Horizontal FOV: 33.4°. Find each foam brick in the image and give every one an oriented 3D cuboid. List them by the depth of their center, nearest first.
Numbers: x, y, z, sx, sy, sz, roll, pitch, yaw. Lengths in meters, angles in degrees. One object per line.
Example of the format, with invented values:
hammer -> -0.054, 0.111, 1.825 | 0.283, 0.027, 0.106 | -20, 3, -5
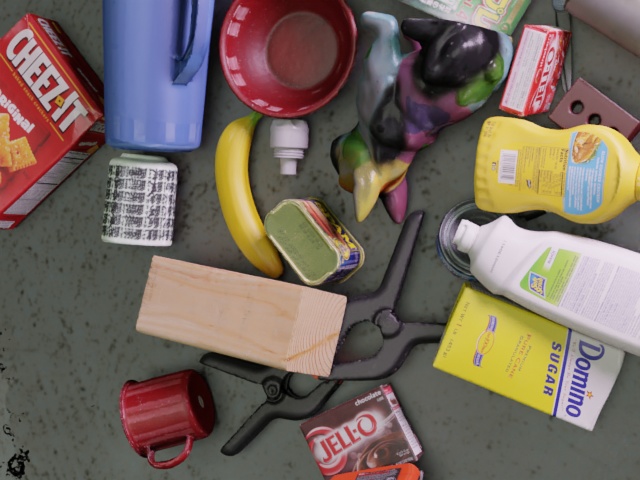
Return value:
foam brick -> 0.279, -0.119, 1.082 | 0.078, 0.051, 0.053 | 40, 104, 13

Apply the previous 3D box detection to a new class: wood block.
wood block -> -0.088, 0.082, 1.162 | 0.206, 0.090, 0.090 | 10, 85, 33

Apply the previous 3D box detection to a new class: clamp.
clamp -> 0.074, 0.078, 1.157 | 0.210, 0.036, 0.164 | -29, 80, 8
clamp -> -0.052, 0.181, 1.212 | 0.172, 0.039, 0.120 | -7, 91, 19

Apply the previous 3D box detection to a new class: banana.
banana -> -0.085, -0.052, 1.212 | 0.070, 0.037, 0.198 | -5, 92, 31

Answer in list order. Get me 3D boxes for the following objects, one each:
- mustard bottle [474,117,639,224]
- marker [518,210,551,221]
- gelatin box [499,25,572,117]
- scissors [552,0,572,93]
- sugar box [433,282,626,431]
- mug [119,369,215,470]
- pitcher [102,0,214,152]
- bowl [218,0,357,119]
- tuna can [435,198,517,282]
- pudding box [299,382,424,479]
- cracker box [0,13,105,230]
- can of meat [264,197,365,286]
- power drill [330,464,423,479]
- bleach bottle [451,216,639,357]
mustard bottle -> 0.250, -0.066, 1.042 | 0.192, 0.058, 0.096 | 9, 98, 29
marker -> 0.264, -0.045, 1.106 | 0.121, 0.020, 0.020 | -19, 86, 18
gelatin box -> 0.219, -0.171, 1.079 | 0.030, 0.073, 0.089 | 23, 110, 27
scissors -> 0.234, -0.258, 1.111 | 0.096, 0.016, 0.202 | 13, 96, 19
sugar box -> 0.213, 0.119, 1.096 | 0.176, 0.048, 0.093 | 22, 99, 5
mug -> -0.172, 0.206, 1.221 | 0.081, 0.093, 0.117 | -17, 50, 14
pitcher -> -0.177, -0.221, 1.191 | 0.145, 0.149, 0.243 | 4, 97, 7
bowl -> -0.029, -0.213, 1.181 | 0.162, 0.055, 0.162 | 1, 92, 19
tuna can -> 0.165, 0.000, 1.120 | 0.086, 0.034, 0.086 | 0, 80, 2
pudding box -> 0.045, 0.221, 1.179 | 0.114, 0.039, 0.090 | -29, 83, 18
cracker box -> -0.364, -0.140, 1.290 | 0.214, 0.072, 0.164 | -40, 80, 15
can of meat -> -0.008, 0.001, 1.167 | 0.057, 0.083, 0.102 | -42, 79, 15
power drill -> 0.066, 0.341, 1.150 | 0.185, 0.057, 0.187 | -14, 104, 17
bleach bottle -> 0.254, 0.035, 1.061 | 0.251, 0.068, 0.102 | 24, 89, 6
